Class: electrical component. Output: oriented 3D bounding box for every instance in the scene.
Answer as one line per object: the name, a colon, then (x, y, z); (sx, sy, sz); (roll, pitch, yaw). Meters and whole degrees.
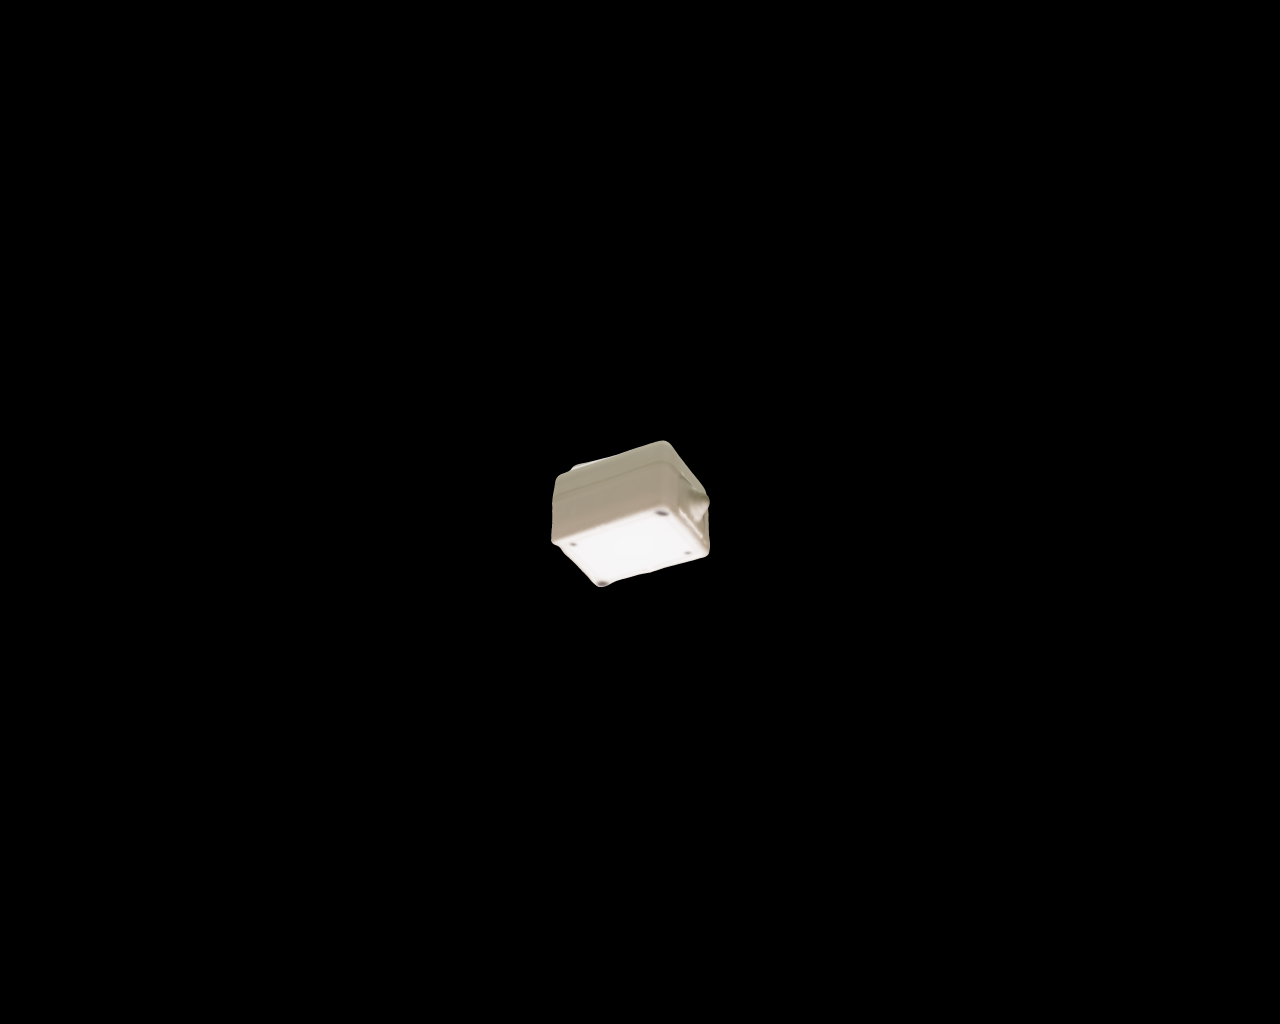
electrical component: (0.001, -0.003, 0.650); (0.096, 0.061, 0.061); (-17, -40, 22)
